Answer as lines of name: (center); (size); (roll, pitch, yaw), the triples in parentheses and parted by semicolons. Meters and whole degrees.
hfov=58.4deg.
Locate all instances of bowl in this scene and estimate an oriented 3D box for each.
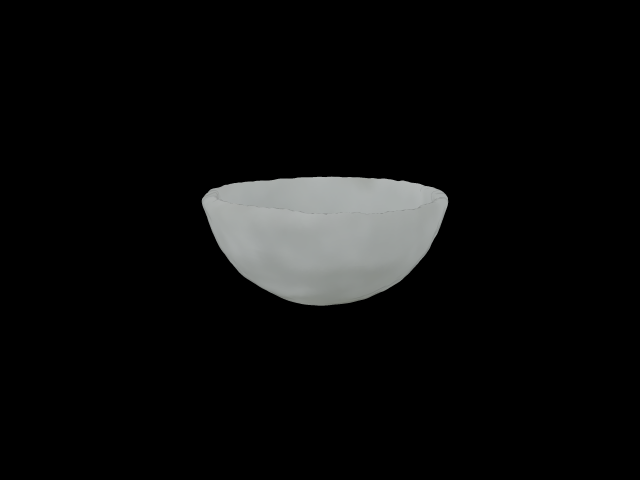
bowl: (0.004, 0.001, 0.400); (0.167, 0.075, 0.167); (0, 14, 0)
